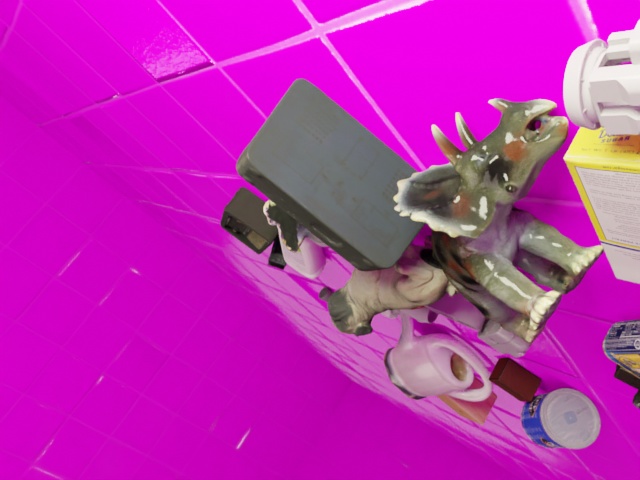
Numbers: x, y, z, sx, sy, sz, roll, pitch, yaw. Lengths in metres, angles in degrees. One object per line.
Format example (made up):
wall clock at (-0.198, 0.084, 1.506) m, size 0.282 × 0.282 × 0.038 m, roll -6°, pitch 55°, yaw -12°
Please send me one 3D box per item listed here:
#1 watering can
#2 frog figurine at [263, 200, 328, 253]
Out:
watering can at (0.230, 0.256, 1.168) m, size 0.346 × 0.106 × 0.221 m, roll 43°, pitch 137°, yaw -11°
frog figurine at (0.003, -0.043, 0.856) m, size 0.159 × 0.121 × 0.139 m, roll 1°, pitch -161°, yaw -44°
